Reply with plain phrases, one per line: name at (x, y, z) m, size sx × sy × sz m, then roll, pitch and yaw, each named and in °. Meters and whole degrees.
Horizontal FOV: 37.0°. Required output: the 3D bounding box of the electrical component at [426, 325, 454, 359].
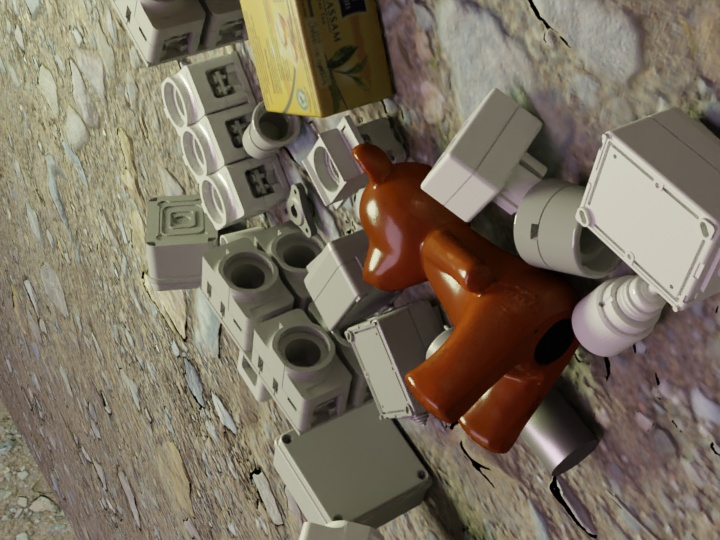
electrical component at (0.084, 0.077, 0.812) m, size 0.078 × 0.040 × 0.040 m, roll 47°, pitch 147°, yaw 36°

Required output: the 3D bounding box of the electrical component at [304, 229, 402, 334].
electrical component at (0.000, 0.000, 0.887) m, size 0.061 × 0.062 × 0.096 m, roll 61°, pitch 153°, yaw 14°

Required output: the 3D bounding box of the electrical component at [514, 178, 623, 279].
electrical component at (0.128, -0.024, 0.640) m, size 0.047 × 0.055 × 0.055 m, roll 20°, pitch 127°, yaw 51°

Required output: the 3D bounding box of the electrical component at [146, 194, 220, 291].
electrical component at (-0.191, -0.031, 1.165) m, size 0.113 × 0.078 × 0.057 m, roll -105°, pitch 12°, yaw -57°

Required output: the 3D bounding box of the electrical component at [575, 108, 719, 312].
electrical component at (0.169, -0.029, 0.549) m, size 0.096 × 0.061 × 0.061 m, roll 49°, pitch 148°, yaw 33°

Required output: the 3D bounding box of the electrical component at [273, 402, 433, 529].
electrical component at (-0.008, 0.185, 0.991) m, size 0.108 × 0.109 × 0.056 m, roll 54°, pitch 153°, yaw 27°

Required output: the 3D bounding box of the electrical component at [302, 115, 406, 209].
electrical component at (-0.003, -0.086, 0.825) m, size 0.042 × 0.064 × 0.081 m, roll 62°, pitch 153°, yaw 10°

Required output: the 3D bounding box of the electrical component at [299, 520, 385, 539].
electrical component at (0.031, 0.278, 0.922) m, size 0.105 × 0.186 × 0.060 m, roll 106°, pitch 178°, yaw -51°

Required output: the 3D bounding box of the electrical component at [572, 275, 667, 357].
electrical component at (0.157, 0.023, 0.634) m, size 0.040 × 0.040 × 0.078 m, roll 61°, pitch 153°, yaw 13°

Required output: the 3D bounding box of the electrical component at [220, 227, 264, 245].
electrical component at (-0.112, 0.007, 1.098) m, size 0.099 × 0.064 × 0.099 m, roll 42°, pitch 144°, yaw 41°

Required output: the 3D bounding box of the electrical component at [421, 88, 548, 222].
electrical component at (0.091, -0.061, 0.676) m, size 0.077 × 0.065 × 0.047 m, roll 37°, pitch 151°, yaw -3°

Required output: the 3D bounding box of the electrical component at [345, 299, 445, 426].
electrical component at (0.041, 0.077, 0.868) m, size 0.062 × 0.061 × 0.096 m, roll -24°, pitch 88°, yaw 64°

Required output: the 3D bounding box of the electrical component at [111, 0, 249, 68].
electrical component at (-0.177, -0.283, 0.953) m, size 0.186 × 0.105 × 0.060 m, roll 60°, pitch 153°, yaw 15°

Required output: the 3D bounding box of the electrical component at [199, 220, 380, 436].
electrical component at (-0.055, 0.043, 0.973) m, size 0.186 × 0.105 × 0.060 m, roll 51°, pitch 149°, yaw 31°

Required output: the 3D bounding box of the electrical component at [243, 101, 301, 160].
electrical component at (-0.083, -0.124, 0.973) m, size 0.044 × 0.044 × 0.065 m, roll 67°, pitch 158°, yaw 2°

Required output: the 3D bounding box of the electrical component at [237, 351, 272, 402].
electrical component at (-0.069, 0.085, 1.049) m, size 0.050 × 0.089 × 0.055 m, roll 54°, pitch 150°, yaw 27°

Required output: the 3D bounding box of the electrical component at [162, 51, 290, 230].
electrical component at (-0.134, -0.122, 1.045) m, size 0.089 × 0.062 × 0.150 m, roll -18°, pitch 93°, yaw 64°
